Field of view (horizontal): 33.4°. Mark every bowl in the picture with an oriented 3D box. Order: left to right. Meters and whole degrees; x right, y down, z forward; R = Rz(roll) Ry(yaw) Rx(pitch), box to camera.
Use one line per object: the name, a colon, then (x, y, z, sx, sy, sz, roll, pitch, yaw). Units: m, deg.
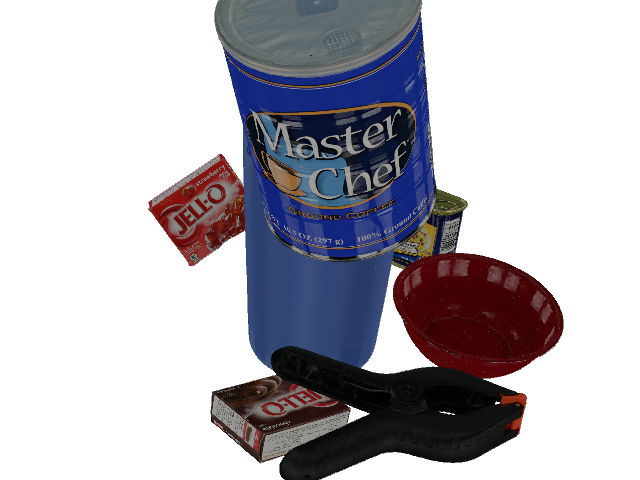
bowl: (0.144, 0.080, 1.009, 0.162, 0.055, 0.162, 6, 34, -4)

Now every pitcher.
pitcher: (0.007, -0.016, 0.844, 0.149, 0.243, 0.145, -1, 35, -9)

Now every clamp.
clamp: (0.048, 0.117, 0.684, 0.171, 0.039, 0.120, 4, 37, 2)

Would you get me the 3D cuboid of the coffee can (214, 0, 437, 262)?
coffee can: (0.008, -0.072, 0.572, 0.103, 0.102, 0.140, 0, -41, 11)

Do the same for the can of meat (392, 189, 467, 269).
can of meat: (0.106, -0.014, 1.184, 0.102, 0.084, 0.057, 24, 27, 34)

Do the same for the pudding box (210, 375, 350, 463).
pudding box: (-0.041, 0.174, 1.071, 0.113, 0.039, 0.090, -12, 28, -38)

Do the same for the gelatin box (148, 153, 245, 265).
gelatin box: (-0.112, -0.029, 1.043, 0.089, 0.073, 0.030, -34, 20, 2)
